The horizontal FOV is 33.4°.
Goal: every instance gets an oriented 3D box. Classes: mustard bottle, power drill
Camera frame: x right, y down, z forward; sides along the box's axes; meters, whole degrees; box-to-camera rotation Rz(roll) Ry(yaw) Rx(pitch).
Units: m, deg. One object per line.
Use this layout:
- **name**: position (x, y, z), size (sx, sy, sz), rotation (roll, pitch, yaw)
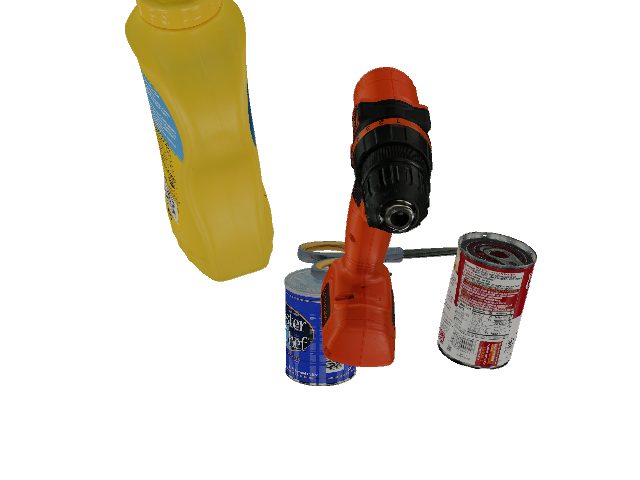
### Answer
- **mustard bottle**: position (-0.064, -0.072, 0.558), size (0.058, 0.096, 0.191), rotation (-16, -40, -9)
- **power drill**: position (0.039, -0.006, 0.741), size (0.057, 0.188, 0.184), rotation (8, 33, -3)

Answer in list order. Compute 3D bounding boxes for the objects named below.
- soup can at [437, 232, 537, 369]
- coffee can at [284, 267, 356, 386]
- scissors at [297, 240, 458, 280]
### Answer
- **soup can**: position (0.143, 0.053, 0.926), size (0.068, 0.102, 0.068), rotation (8, 24, -4)
- **coffee can**: position (0.001, 0.120, 1.507), size (0.103, 0.140, 0.103), rotation (0, 19, 0)
- **scissors**: position (0.073, 0.023, 1.177), size (0.202, 0.016, 0.096), rotation (3, 24, 5)
